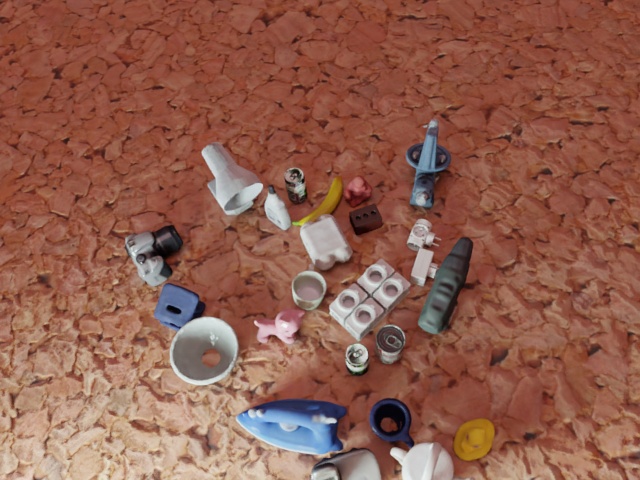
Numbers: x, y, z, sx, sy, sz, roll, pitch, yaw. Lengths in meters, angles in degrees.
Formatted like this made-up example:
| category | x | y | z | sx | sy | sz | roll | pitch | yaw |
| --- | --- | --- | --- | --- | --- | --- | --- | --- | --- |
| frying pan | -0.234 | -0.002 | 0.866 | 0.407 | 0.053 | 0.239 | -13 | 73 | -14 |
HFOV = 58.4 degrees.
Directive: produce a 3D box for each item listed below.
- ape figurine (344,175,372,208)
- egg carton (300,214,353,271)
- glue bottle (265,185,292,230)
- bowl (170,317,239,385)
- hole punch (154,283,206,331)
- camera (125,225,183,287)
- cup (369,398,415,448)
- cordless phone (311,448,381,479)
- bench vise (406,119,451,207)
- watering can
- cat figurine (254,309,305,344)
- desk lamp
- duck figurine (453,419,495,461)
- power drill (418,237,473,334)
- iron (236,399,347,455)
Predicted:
| category | x | y | z | sx | sy | sz | roll | pitch | yaw |
| --- | --- | --- | --- | --- | --- | --- | --- | --- | --- |
| ape figurine | 0.105 | -0.143 | 1.567 | 0.077 | 0.092 | 0.076 | 4 | 63 | 6 |
| egg carton | 0.014 | 0.005 | 1.509 | 0.107 | 0.069 | 0.150 | -25 | 64 | -9 |
| glue bottle | -0.117 | -0.094 | 1.511 | 0.078 | 0.173 | 0.037 | 38 | 71 | 21 |
| bowl | -0.272 | 0.275 | 1.386 | 0.167 | 0.075 | 0.167 | -2 | 63 | 3 |
| hole punch | -0.354 | 0.174 | 1.435 | 0.108 | 0.091 | 0.101 | 19 | 66 | 13 |
| camera | -0.431 | 0.024 | 1.512 | 0.137 | 0.101 | 0.143 | -30 | 65 | -11 |
| cup | 0.164 | 0.416 | 1.273 | 0.092 | 0.095 | 0.117 | -38 | 66 | -15 |
| cordless phone | 0.051 | 0.486 | 1.193 | 0.147 | 0.185 | 0.094 | -21 | 63 | -7 |
| bench vise | 0.295 | -0.200 | 1.511 | 0.121 | 0.220 | 0.207 | -7 | 62 | 1 |
| watering can | 0.232 | 0.472 | 1.183 | 0.172 | 0.194 | 0.101 | 2 | 63 | 5 |
| cat figurine | -0.097 | 0.203 | 1.387 | 0.127 | 0.118 | 0.067 | -1 | 63 | 4 |
| desk lamp | -0.240 | -0.152 | 1.526 | 0.118 | 0.214 | 0.203 | -33 | 65 | -12 |
| duck figurine | 0.343 | 0.433 | 1.257 | 0.105 | 0.086 | 0.077 | -38 | 66 | -15 |
| power drill | 0.293 | 0.126 | 1.349 | 0.075 | 0.208 | 0.230 | 22 | 66 | 15 |
| iron | -0.073 | 0.400 | 1.271 | 0.258 | 0.141 | 0.118 | 4 | 63 | 6 |
